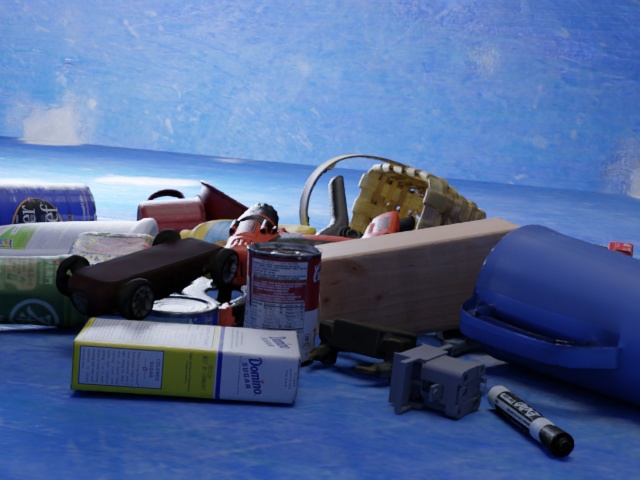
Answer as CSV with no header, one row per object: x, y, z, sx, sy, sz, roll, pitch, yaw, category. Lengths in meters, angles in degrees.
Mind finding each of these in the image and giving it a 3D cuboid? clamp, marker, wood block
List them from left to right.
-0.093,0.059,1.146,0.164,0.036,0.210,2,11,-13,clamp
0.029,-0.006,1.309,0.120,0.039,0.171,33,51,14,clamp
0.095,0.040,1.053,0.206,0.090,0.091,-9,10,-7,wood block
0.158,0.136,0.802,0.020,0.020,0.121,2,8,-14,marker

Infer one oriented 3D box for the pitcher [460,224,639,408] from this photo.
0.248,0.077,0.907,0.243,0.149,0.145,20,-22,52,pitcher

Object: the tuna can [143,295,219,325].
-0.139,0.077,1.019,0.086,0.034,0.086,4,8,-1,tuna can

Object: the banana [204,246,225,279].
-0.179,0.025,1.298,0.198,0.037,0.069,1,31,25,banana

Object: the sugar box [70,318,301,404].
-0.105,0.097,0.863,0.176,0.048,0.093,7,8,-3,sugar box

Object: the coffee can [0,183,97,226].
-0.367,-0.022,1.352,0.140,0.103,0.103,-1,10,-33,coffee can

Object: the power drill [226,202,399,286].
-0.008,0.001,1.169,0.188,0.057,0.184,-1,21,7,power drill

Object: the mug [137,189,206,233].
-0.201,-0.022,1.425,0.081,0.093,0.117,-4,55,-16,mug

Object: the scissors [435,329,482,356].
0.119,0.099,1.043,0.201,0.016,0.096,-6,11,-42,scissors

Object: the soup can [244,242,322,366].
-0.035,0.057,0.963,0.068,0.102,0.068,4,8,-1,soup can

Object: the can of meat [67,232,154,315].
-0.219,0.033,1.124,0.102,0.057,0.084,3,26,-2,can of meat

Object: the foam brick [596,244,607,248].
0.312,0.043,1.302,0.053,0.078,0.051,0,11,-21,foam brick

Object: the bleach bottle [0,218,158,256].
-0.319,0.014,1.233,0.251,0.068,0.102,3,27,6,bleach bottle

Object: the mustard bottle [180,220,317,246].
-0.105,0.014,1.337,0.192,0.058,0.096,6,41,19,mustard bottle

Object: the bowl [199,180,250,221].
-0.111,-0.017,1.466,0.162,0.055,0.162,33,-3,2,bowl

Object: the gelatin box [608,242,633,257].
0.340,0.050,1.221,0.030,0.089,0.073,7,9,16,gelatin box
